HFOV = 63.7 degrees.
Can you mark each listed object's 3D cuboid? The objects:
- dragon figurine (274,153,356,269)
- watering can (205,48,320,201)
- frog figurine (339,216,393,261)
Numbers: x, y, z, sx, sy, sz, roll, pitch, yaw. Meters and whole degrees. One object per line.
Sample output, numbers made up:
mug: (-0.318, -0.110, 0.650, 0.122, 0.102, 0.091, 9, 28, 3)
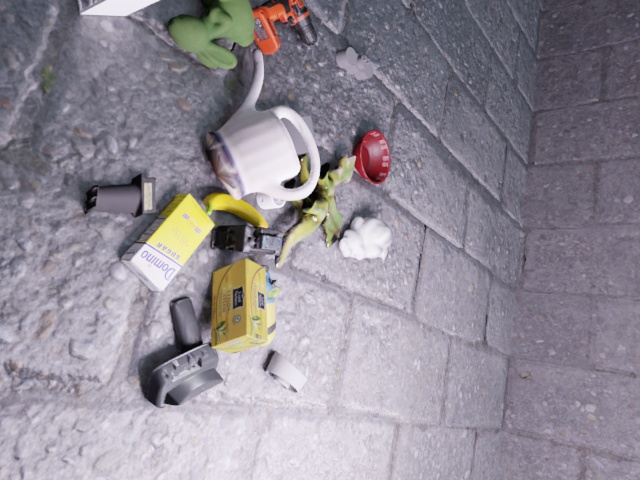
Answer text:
dragon figurine: (0.004, -0.066, 1.318, 0.238, 0.122, 0.417, 49, 54, -48)
watering can: (-0.141, -0.230, 1.099, 0.226, 0.103, 0.349, -25, 83, -16)
frog figurine: (0.122, -0.007, 1.448, 0.159, 0.120, 0.140, 9, 50, -42)
